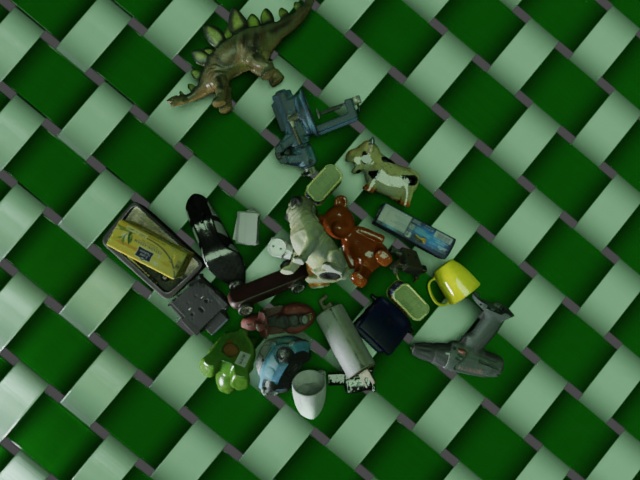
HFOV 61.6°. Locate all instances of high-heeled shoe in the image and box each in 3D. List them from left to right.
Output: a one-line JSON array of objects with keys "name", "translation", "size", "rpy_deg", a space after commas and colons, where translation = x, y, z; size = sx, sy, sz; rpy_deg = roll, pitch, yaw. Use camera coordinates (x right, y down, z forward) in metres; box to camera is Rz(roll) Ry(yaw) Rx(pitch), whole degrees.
[{"name": "high-heeled shoe", "translation": [-0.259, 0.003, 1.337], "size": [0.086, 0.145, 0.248], "rpy_deg": [-26, 118, -5]}]

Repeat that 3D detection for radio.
[{"name": "radio", "translation": [-0.404, 0.029, 1.311], "size": [0.229, 0.073, 0.131], "rpy_deg": [43, 87, 0]}]

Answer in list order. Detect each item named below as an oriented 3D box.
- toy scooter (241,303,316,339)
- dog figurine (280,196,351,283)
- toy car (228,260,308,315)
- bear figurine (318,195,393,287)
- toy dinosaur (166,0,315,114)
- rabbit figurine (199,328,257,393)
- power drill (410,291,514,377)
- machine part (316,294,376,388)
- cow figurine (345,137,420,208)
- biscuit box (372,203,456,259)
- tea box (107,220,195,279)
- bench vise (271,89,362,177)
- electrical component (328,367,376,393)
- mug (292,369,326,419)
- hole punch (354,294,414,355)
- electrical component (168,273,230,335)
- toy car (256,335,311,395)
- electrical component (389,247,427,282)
[{"name": "toy scooter", "translation": [-0.100, 0.195, 1.290], "size": [0.184, 0.135, 0.075], "rpy_deg": [-7, 88, -4]}, {"name": "dog figurine", "translation": [-0.002, -0.006, 1.272], "size": [0.172, 0.121, 0.190], "rpy_deg": [24, 58, -28]}, {"name": "toy car", "translation": [-0.126, 0.116, 1.310], "size": [0.202, 0.053, 0.089], "rpy_deg": [-21, 49, -14]}, {"name": "bear figurine", "translation": [0.077, -0.003, 1.305], "size": [0.120, 0.132, 0.196], "rpy_deg": [-40, 97, 17]}, {"name": "toy dinosaur", "translation": [-0.176, -0.464, 1.317], "size": [0.471, 0.105, 0.198], "rpy_deg": [-32, 87, -7]}, {"name": "rabbit figurine", "translation": [-0.218, 0.292, 1.287], "size": [0.121, 0.170, 0.159], "rpy_deg": [15, 47, -4]}, {"name": "power drill", "translation": [0.364, 0.234, 1.318], "size": [0.232, 0.086, 0.207], "rpy_deg": [22, 99, -6]}, {"name": "machine part", "translation": [0.060, 0.244, 1.300], "size": [0.079, 0.079, 0.243], "rpy_deg": [-30, 71, -2]}, {"name": "cow figurine", "translation": [0.154, -0.172, 1.332], "size": [0.195, 0.085, 0.127], "rpy_deg": [24, 94, 1]}, {"name": "biscuit box", "translation": [0.234, -0.021, 1.342], "size": [0.203, 0.063, 0.059], "rpy_deg": [28, 87, -2]}, {"name": "tea box", "translation": [-0.384, 0.021, 1.228], "size": [0.170, 0.098, 0.068], "rpy_deg": [27, 88, -1]}, {"name": "bench vise", "translation": [-0.006, -0.277, 1.309], "size": [0.241, 0.129, 0.223], "rpy_deg": [-20, 88, 5]}, {"name": "electrical component", "translation": [0.078, 0.342, 1.337], "size": [0.119, 0.048, 0.074], "rpy_deg": [-5, 88, -2]}, {"name": "mug", "translation": [-0.021, 0.375, 1.315], "size": [0.081, 0.109, 0.107], "rpy_deg": [15, 125, 21]}, {"name": "hole punch", "translation": [0.157, 0.211, 1.325], "size": [0.142, 0.092, 0.116], "rpy_deg": [43, 84, 2]}, {"name": "electrical component", "translation": [-0.288, 0.166, 1.322], "size": [0.134, 0.058, 0.115], "rpy_deg": [45, 90, 0]}, {"name": "toy car", "translation": [-0.101, 0.293, 1.310], "size": [0.103, 0.109, 0.161], "rpy_deg": [35, 98, 33]}, {"name": "electrical component", "translation": [0.216, 0.062, 1.335], "size": [0.102, 0.045, 0.078], "rpy_deg": [10, 46, -36]}]
